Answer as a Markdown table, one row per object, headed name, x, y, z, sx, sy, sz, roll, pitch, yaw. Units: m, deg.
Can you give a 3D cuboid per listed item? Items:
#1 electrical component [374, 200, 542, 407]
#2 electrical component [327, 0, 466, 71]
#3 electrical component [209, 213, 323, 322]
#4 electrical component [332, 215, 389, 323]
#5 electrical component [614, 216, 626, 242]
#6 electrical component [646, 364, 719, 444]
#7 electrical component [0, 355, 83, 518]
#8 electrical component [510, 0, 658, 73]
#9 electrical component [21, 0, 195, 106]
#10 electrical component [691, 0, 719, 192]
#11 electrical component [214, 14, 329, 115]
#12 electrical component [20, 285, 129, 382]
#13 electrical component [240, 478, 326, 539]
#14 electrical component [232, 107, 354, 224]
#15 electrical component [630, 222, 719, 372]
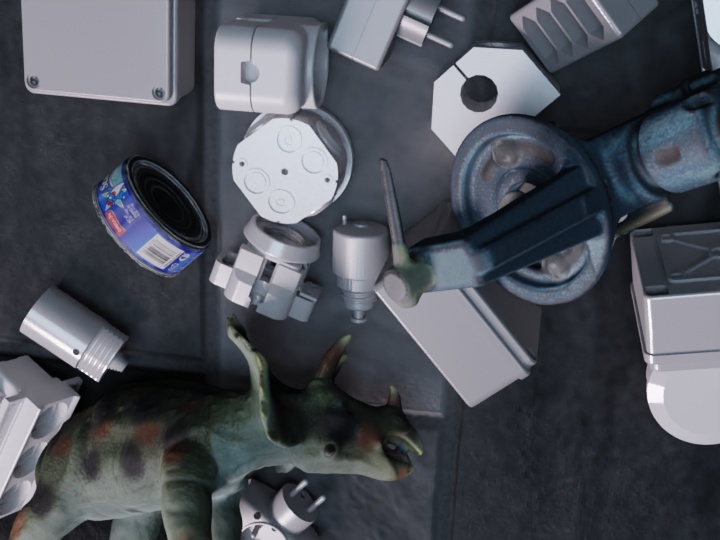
| name | x | y | z | sx | sy | sz | roll | pitch | yaw |
| --- | --- | --- | --- | --- | --- | --- | --- | --- | --- |
| electrical component | 0.070 | 0.020 | 0.734 | 0.056 | 0.108 | 0.108 | -36 | 100 | 21 |
| electrical component | 0.031 | -0.171 | 0.707 | 0.076 | 0.047 | 0.083 | 24 | 111 | 0 |
| electrical component | -0.062 | -0.005 | 0.775 | 0.078 | 0.058 | 0.057 | 23 | 114 | 1 |
| electrical component | 0.000 | 0.000 | 0.775 | 0.040 | 0.040 | 0.078 | 5 | 110 | 8 |
| electrical component | 0.175 | -0.040 | 0.735 | 0.035 | 0.035 | 0.061 | 16 | 113 | 4 |
| electrical component | 0.241 | 0.077 | 0.756 | 0.080 | 0.051 | 0.080 | 3 | 109 | 8 |
| electrical component | -0.280 | 0.133 | 0.855 | 0.063 | 0.079 | 0.121 | 37 | 112 | 19 |
| electrical component | 0.151 | -0.173 | 0.677 | 0.076 | 0.083 | 0.047 | -42 | 100 | -19 |
| electrical component | -0.171 | -0.174 | 0.735 | 0.109 | 0.056 | 0.108 | 6 | 110 | 7 |
| electrical component | 0.273 | -0.126 | 0.675 | 0.105 | 0.060 | 0.186 | -11 | 107 | 13 |
| electrical component | -0.054 | -0.136 | 0.707 | 0.059 | 0.095 | 0.053 | 6 | 110 | 8 |
| electrical component | -0.214 | 0.052 | 0.827 | 0.081 | 0.043 | 0.043 | 34 | 111 | -3 |
| electrical component | -0.061 | 0.196 | 0.851 | 0.077 | 0.044 | 0.079 | 43 | 110 | -7 |
| electrical component | -0.047 | -0.074 | 0.751 | 0.080 | 0.051 | 0.080 | 3 | 109 | 8 |
| electrical component | 0.234 | 0.013 | 0.697 | 0.109 | 0.108 | 0.056 | -5 | 114 | 11 |
